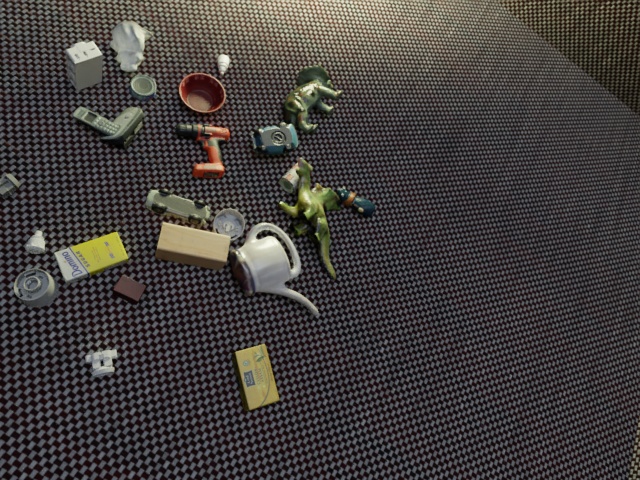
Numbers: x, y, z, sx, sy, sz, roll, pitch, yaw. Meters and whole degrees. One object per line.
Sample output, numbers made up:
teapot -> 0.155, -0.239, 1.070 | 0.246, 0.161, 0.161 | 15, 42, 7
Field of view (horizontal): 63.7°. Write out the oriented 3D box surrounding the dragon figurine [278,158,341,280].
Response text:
dragon figurine -> 0.005, -0.090, 1.781 | 0.247, 0.121, 0.406 | -43, 111, -39

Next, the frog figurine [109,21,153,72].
frog figurine -> -0.653, -0.652, 1.741 | 0.138, 0.120, 0.162 | 13, 71, 19

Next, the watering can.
watering can -> -0.152, 0.112, 1.632 | 0.226, 0.102, 0.351 | -20, 77, -27
